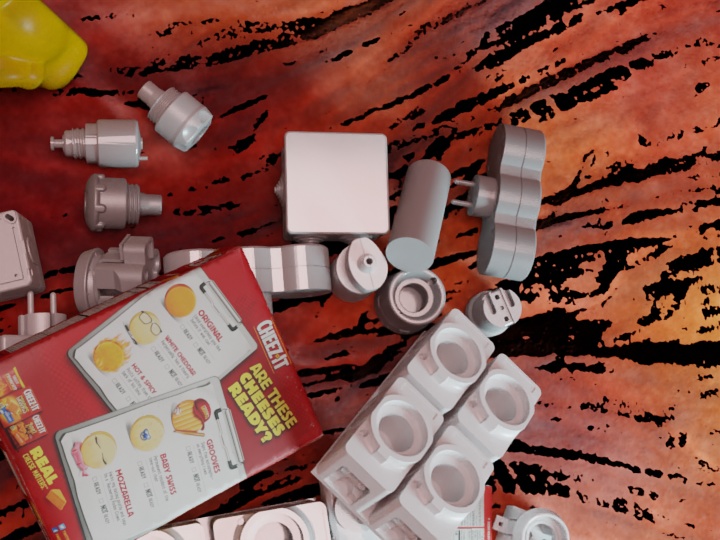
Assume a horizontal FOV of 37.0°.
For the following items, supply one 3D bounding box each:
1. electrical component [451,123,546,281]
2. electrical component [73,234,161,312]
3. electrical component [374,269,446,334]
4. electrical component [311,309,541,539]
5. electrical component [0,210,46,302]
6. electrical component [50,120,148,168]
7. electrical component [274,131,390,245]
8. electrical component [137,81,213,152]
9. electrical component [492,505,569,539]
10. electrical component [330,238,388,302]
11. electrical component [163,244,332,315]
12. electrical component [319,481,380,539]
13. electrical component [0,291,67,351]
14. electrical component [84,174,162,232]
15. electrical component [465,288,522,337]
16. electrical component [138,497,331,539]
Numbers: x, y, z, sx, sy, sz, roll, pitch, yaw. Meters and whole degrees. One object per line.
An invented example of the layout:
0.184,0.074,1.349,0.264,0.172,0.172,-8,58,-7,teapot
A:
0.117,-0.063,0.950,0.074,0.052,0.138,10,78,-9,electrical component
-0.195,0.011,0.869,0.057,0.058,0.078,2,114,5,electrical component
0.044,0.025,0.922,0.055,0.047,0.055,2,80,-11,electrical component
0.061,0.126,0.859,0.105,0.060,0.186,44,47,-1,electrical component
-0.306,-0.003,0.856,0.096,0.061,0.061,-14,83,-5,electrical component
-0.218,-0.106,0.899,0.078,0.040,0.040,-2,80,-11,electrical component
-0.023,-0.069,0.926,0.100,0.048,0.099,0,80,-11,electrical component
-0.160,-0.134,0.914,0.062,0.043,0.043,39,75,-1,electrical component
0.146,0.223,0.903,0.066,0.055,0.048,23,77,-6,electrical component
0.000,0.000,0.901,0.043,0.081,0.043,2,80,-11,electrical component
-0.092,0.021,0.894,0.138,0.052,0.073,-3,81,-12,electrical component
-0.005,0.191,0.866,0.043,0.079,0.077,-10,82,-11,electrical component
-0.249,0.054,0.844,0.083,0.047,0.075,4,77,-39,electrical component
-0.197,-0.055,0.893,0.062,0.048,0.048,1,80,-18,electrical component
0.117,0.036,0.935,0.040,0.046,0.040,2,80,-11,electrical component
-0.113,0.249,0.845,0.186,0.060,0.105,-8,82,-12,electrical component
